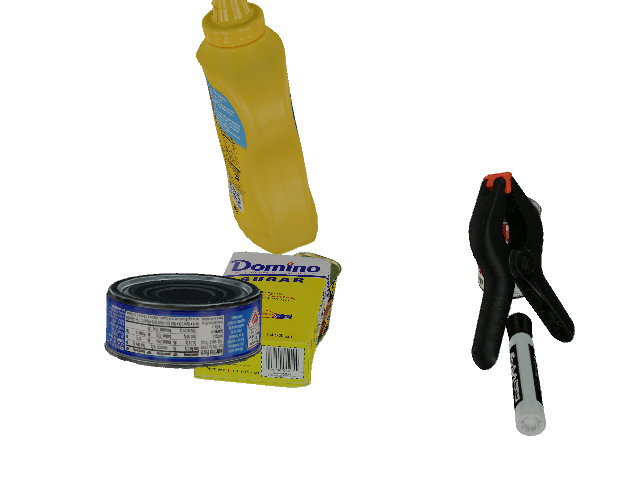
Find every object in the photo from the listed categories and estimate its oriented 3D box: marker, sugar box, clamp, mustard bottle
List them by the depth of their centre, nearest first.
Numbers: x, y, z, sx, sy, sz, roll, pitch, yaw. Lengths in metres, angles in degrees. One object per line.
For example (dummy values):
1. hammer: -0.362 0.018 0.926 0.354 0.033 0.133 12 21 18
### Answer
1. marker: 0.139 0.087 0.727 0.020 0.020 0.121 0 30 6
2. mustard bottle: -0.047 -0.089 0.744 0.058 0.191 0.096 -20 40 -11
3. sugar box: -0.045 0.061 0.903 0.093 0.048 0.176 5 24 4
4. clamp: 0.163 0.029 0.943 0.120 0.171 0.039 -23 7 -40

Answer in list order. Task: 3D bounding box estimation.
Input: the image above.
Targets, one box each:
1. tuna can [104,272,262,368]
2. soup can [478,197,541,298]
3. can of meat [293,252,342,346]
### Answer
1. tuna can: -0.074 0.042 0.583 0.086 0.034 0.086 2 9 -1
2. soup can: 0.215 0.007 1.220 0.068 0.102 0.068 -2 30 1
3. can of meat: -0.021 0.074 1.158 0.057 0.084 0.102 17 30 14
